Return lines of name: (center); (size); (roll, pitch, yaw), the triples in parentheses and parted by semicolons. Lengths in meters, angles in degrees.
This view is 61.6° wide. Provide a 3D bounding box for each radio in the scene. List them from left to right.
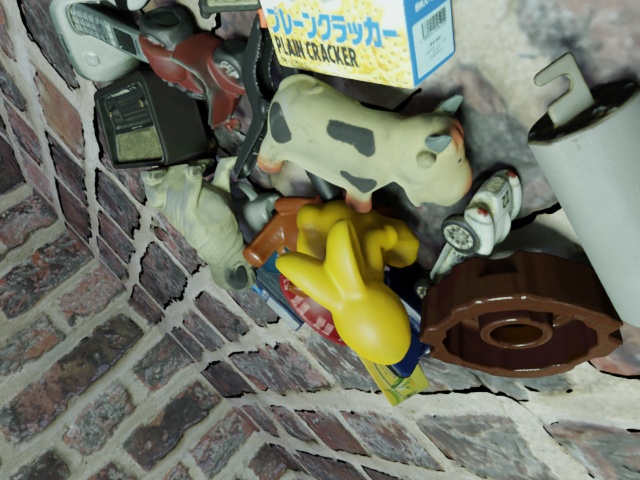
radio: (-0.264, -0.181, 0.816); (0.230, 0.073, 0.131); (6, 113, 50)

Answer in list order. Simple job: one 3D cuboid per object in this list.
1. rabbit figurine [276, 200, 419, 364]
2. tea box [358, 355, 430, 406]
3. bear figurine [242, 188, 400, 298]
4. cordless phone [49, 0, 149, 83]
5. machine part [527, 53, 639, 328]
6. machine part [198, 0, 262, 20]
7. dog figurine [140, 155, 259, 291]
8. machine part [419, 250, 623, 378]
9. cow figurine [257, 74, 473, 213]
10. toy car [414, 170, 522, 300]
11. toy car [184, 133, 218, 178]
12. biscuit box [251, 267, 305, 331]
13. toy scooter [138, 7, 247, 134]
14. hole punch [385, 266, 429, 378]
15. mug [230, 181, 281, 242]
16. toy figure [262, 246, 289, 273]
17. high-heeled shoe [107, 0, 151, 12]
rabbit figurine: (0.040, 0.037, 0.537); (0.162, 0.122, 0.173); (43, -157, -45)
tea box: (0.085, 0.144, 0.773); (0.169, 0.068, 0.098); (60, -177, -28)
bear figurine: (0.000, -0.006, 0.681); (0.120, 0.132, 0.196); (37, 162, -18)
cordless phone: (-0.287, -0.276, 0.777); (0.184, 0.089, 0.146); (32, 150, 19)
machine part: (0.221, -0.022, 0.385); (0.243, 0.079, 0.079); (56, 152, -15)
machine part: (-0.083, -0.267, 0.494); (0.138, 0.084, 0.039); (97, 165, -61)
dog figurine: (-0.176, -0.018, 0.780); (0.173, 0.121, 0.190); (7, 111, 45)
machine part: (0.184, 0.074, 0.508); (0.179, 0.056, 0.179); (5, 147, 3)
cow figurine: (0.046, -0.089, 0.486); (0.195, 0.085, 0.127); (24, 146, 3)
toy car: (0.147, 0.010, 0.537); (0.056, 0.073, 0.201); (34, 151, 16)
toy car: (-0.225, -0.135, 0.909); (0.089, 0.053, 0.202); (57, 148, -10)
biscuit box: (-0.091, 0.073, 0.990); (0.203, 0.063, 0.059); (44, 154, 7)
toy scooter: (-0.148, -0.205, 0.680); (0.184, 0.075, 0.135); (30, 150, 21)
hole punch: (0.115, 0.087, 0.656); (0.142, 0.116, 0.092); (43, 136, -2)
mug: (-0.099, -0.045, 0.833); (0.107, 0.081, 0.109); (-13, 109, 49)
toy figure: (-0.052, 0.015, 0.857); (0.154, 0.064, 0.058); (-29, 65, 58)
high-heeled shoe: (-0.201, -0.320, 0.564); (0.249, 0.086, 0.145); (19, 164, 16)
